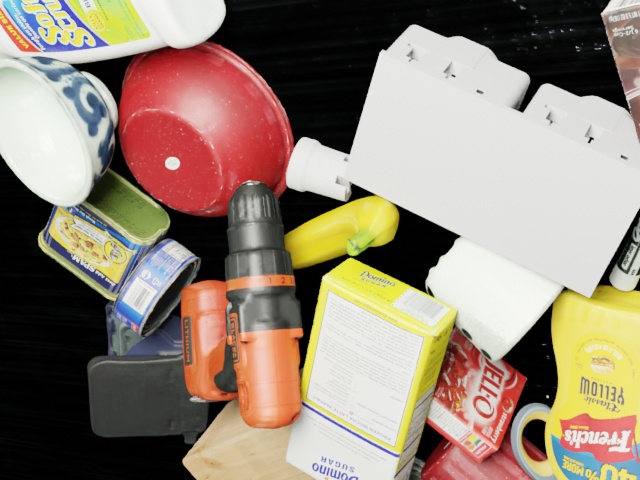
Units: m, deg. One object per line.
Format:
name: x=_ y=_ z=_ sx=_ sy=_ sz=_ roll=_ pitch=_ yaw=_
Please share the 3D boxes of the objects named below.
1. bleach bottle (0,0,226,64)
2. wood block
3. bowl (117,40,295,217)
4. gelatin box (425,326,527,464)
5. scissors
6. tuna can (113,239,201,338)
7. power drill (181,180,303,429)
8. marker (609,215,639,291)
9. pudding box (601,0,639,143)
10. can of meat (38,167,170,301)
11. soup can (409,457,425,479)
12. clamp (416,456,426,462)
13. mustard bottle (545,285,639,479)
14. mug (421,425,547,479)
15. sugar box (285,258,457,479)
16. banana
bleach bottle: x=-0.195 y=-0.174 z=0.819 sx=0.251 sy=0.068 sz=0.102 roll=-8 pitch=118 yaw=38
wood block: x=-0.015 y=0.176 z=0.951 sx=0.207 sy=0.090 sz=0.090 roll=-31 pitch=104 yaw=42
bowl: x=-0.103 y=-0.075 z=0.841 sx=0.162 sy=0.055 sz=0.162 roll=17 pitch=131 yaw=21
gelatin box: x=0.115 y=0.117 z=0.827 sx=0.073 sy=0.089 sz=0.030 roll=39 pitch=131 yaw=0
scissors: x=0.179 y=0.211 z=0.814 sx=0.096 sy=0.202 sz=0.016 roll=13 pitch=178 yaw=-10
tuna can: x=-0.142 y=0.041 z=0.931 sx=0.034 sy=0.086 sz=0.086 roll=35 pitch=134 yaw=6
power drill: x=-0.066 y=0.058 z=0.853 sx=0.188 sy=0.057 sz=0.184 roll=152 pitch=116 yaw=-70
marker: x=0.222 y=-0.015 z=0.711 sx=0.020 sy=0.020 sz=0.121 roll=25 pitch=133 yaw=14
pudding box: x=0.232 y=-0.110 z=0.619 sx=0.114 sy=0.039 sz=0.090 roll=-6 pitch=120 yaw=35
can of meat: x=-0.190 y=-0.009 z=0.944 sx=0.102 sy=0.057 sz=0.084 roll=36 pitch=132 yaw=3
soup can: x=0.050 y=0.233 z=0.926 sx=0.102 sy=0.068 sz=0.068 roll=-32 pitch=103 yaw=39
clamp: x=0.110 y=0.255 z=0.970 sx=0.171 sy=0.039 sz=0.120 roll=31 pitch=129 yaw=16
mustard bottle: x=0.208 y=0.133 z=0.759 sx=0.096 sy=0.058 sz=0.192 roll=12 pitch=108 yaw=37
mug: x=0.136 y=0.191 z=0.881 sx=0.081 sy=0.093 sz=0.117 roll=40 pitch=171 yaw=6
sugar box: x=0.034 y=0.111 z=0.787 sx=0.093 sy=0.048 sz=0.176 roll=27 pitch=126 yaw=23
banana: x=0.012 y=-0.005 z=0.805 sx=0.198 sy=0.069 sz=0.037 roll=-19 pitch=90 yaw=69
